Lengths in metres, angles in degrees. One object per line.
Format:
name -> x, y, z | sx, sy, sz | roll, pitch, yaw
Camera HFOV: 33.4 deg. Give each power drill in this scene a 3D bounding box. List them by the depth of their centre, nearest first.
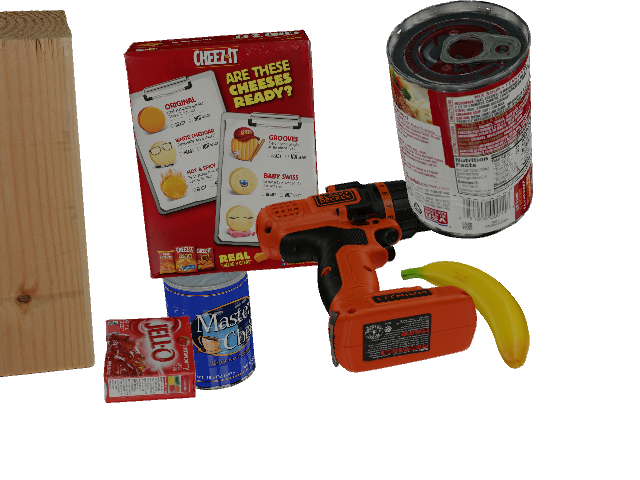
power drill -> 0.054, 0.017, 0.832 | 0.184, 0.057, 0.188 | -12, 34, -9

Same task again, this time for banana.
banana -> 0.166, 0.068, 1.117 | 0.069, 0.037, 0.198 | -36, 39, -13

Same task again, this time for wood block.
wood block -> -0.192, -0.029, 0.651 | 0.090, 0.206, 0.090 | -5, 23, -15

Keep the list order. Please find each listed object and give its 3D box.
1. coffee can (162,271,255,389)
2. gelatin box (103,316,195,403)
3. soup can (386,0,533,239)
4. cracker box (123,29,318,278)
coffee can -> -0.134, 0.095, 1.296 | 0.103, 0.140, 0.103 | -3, 24, 1
gelatin box -> -0.143, 0.097, 0.891 | 0.073, 0.030, 0.089 | -2, 28, -8
soup can -> 0.073, -0.059, 0.537 | 0.068, 0.068, 0.102 | 0, -44, 13
cracker box -> -0.085, -0.079, 0.986 | 0.164, 0.214, 0.072 | -5, 20, -3
